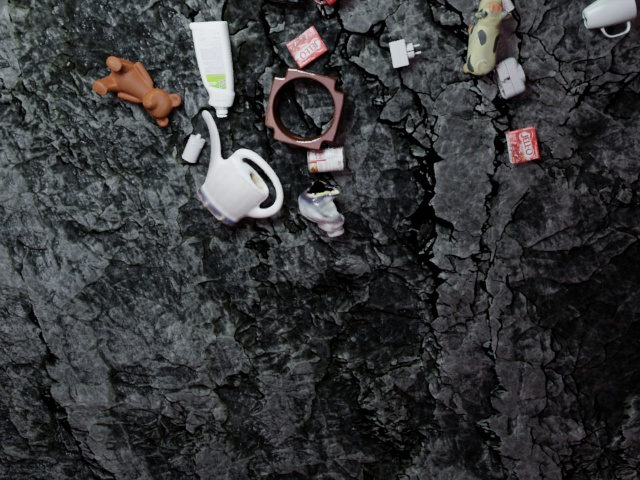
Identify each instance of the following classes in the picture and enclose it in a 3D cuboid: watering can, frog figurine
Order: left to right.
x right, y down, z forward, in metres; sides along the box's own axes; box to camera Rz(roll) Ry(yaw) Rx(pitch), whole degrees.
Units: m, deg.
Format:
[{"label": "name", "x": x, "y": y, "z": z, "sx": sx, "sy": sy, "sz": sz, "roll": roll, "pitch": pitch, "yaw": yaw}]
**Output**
[{"label": "watering can", "x": -0.265, "y": -0.184, "z": 1.479, "sx": 0.222, "sy": 0.106, "sz": 0.345, "roll": -40, "pitch": 102, "yaw": 17}, {"label": "frog figurine", "x": 0.005, "y": -0.075, "z": 1.489, "sx": 0.138, "sy": 0.124, "sz": 0.156, "roll": 14, "pitch": 124, "yaw": 36}]
